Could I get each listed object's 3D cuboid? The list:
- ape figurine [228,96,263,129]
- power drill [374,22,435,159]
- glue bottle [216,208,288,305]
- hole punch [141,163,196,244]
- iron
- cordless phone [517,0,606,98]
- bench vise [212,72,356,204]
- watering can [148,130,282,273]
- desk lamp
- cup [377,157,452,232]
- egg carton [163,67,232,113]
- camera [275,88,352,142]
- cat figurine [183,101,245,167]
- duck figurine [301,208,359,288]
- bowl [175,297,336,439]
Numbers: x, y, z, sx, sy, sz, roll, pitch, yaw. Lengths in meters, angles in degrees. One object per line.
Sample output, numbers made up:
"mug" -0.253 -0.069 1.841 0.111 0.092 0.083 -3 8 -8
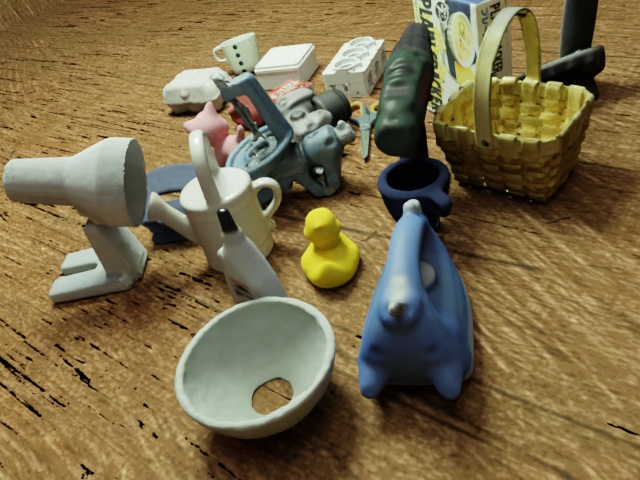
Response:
"ape figurine" -0.146 -0.271 1.127 0.078 0.092 0.076 -19 38 -3
"power drill" 0.128 -0.159 0.789 0.075 0.209 0.230 -1 40 20
"glue bottle" -0.085 0.032 0.660 0.077 0.173 0.037 16 48 35
"hole punch" -0.222 -0.058 0.891 0.108 0.091 0.101 -8 38 11
"iron" 0.098 0.037 0.611 0.118 0.142 0.258 -4 39 16
"cordless phone" 0.370 -0.303 0.896 0.147 0.185 0.094 -23 38 -8
"bench vise" -0.062 -0.164 0.857 0.207 0.220 0.121 -22 38 -7
"watering can" -0.143 -0.053 0.771 0.173 0.194 0.100 -29 39 -15
"desk lamp" -0.317 -0.031 0.792 0.203 0.214 0.118 -12 38 6
"cup" 0.133 -0.041 0.734 0.092 0.095 0.117 -28 39 -14
"egg carton" -0.270 -0.329 1.263 0.150 0.069 0.107 2 42 23
"camera" -0.007 -0.213 0.995 0.137 0.101 0.142 -32 40 -18
"cat figurine" -0.174 -0.184 1.007 0.127 0.118 0.067 15 48 35
"duck figurine" 0.007 0.003 0.734 0.077 0.086 0.104 -11 38 7
"bowl" -0.058 0.142 0.595 0.167 0.075 0.167 -10 38 8
